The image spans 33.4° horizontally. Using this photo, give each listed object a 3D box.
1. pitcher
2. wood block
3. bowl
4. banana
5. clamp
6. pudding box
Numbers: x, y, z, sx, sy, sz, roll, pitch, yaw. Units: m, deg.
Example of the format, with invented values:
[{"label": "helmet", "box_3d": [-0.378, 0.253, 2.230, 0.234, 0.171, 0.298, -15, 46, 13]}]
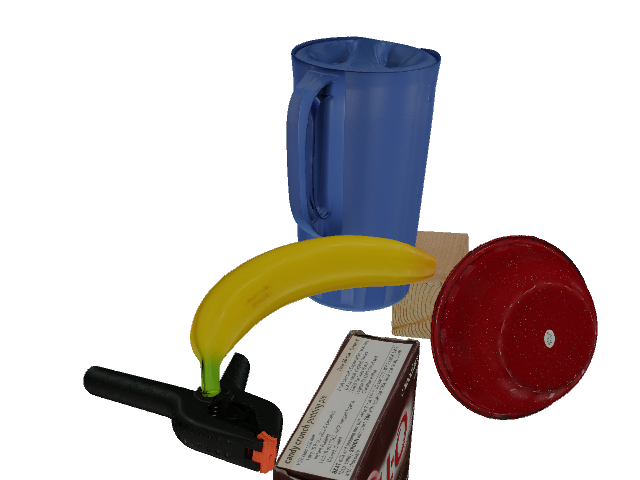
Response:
[{"label": "pitcher", "box_3d": [0.030, -0.058, 0.983, 0.149, 0.243, 0.145, -3, 24, -12]}, {"label": "wood block", "box_3d": [0.169, 0.064, 1.620, 0.091, 0.090, 0.206, 4, 22, 12]}, {"label": "bowl", "box_3d": [0.176, 0.078, 0.898, 0.161, 0.162, 0.055, 0, 5, -21]}, {"label": "banana", "box_3d": [-0.013, 0.034, 0.704, 0.197, 0.069, 0.037, -27, -12, -29]}, {"label": "clamp", "box_3d": [-0.088, 0.143, 0.930, 0.164, 0.036, 0.210, -5, 17, -39]}, {"label": "pudding box", "box_3d": [0.012, 0.106, 0.471, 0.039, 0.090, 0.113, 10, 29, 13]}]
